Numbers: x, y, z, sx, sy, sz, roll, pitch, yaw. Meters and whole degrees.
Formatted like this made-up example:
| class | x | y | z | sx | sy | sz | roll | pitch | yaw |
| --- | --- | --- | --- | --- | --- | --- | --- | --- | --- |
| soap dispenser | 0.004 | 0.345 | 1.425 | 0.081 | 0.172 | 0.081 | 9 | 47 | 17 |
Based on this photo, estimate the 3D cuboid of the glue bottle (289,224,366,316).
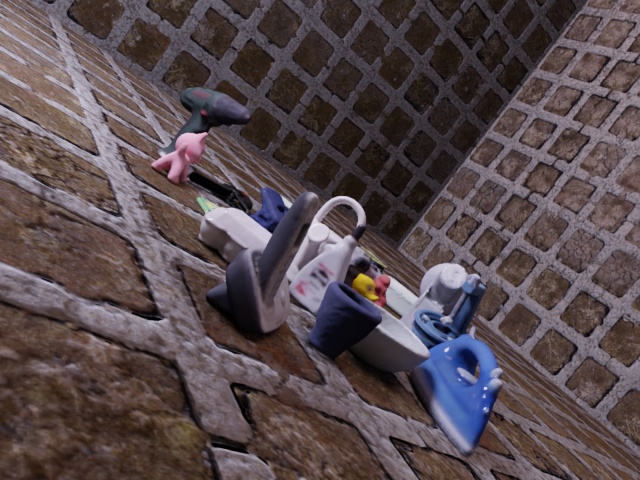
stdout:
| class | x | y | z | sx | sy | sz | roll | pitch | yaw |
| --- | --- | --- | --- | --- | --- | --- | --- | --- | --- |
| glue bottle | 0.022 | 0.043 | 0.983 | 0.078 | 0.173 | 0.037 | 38 | 7 | 14 |

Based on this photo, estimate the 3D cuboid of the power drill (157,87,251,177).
| class | x | y | z | sx | sy | sz | roll | pitch | yaw |
| --- | --- | --- | --- | --- | --- | --- | --- | --- | --- |
| power drill | -0.274 | -0.253 | 1.320 | 0.228 | 0.208 | 0.076 | 42 | 9 | 36 |

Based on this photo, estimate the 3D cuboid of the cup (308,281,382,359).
| class | x | y | z | sx | sy | sz | roll | pitch | yaw |
| --- | --- | --- | --- | --- | --- | --- | --- | --- | --- |
| cup | 0.026 | 0.118 | 0.839 | 0.092 | 0.095 | 0.117 | 35 | 7 | -16 |

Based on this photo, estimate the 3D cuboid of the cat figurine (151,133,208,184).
| class | x | y | z | sx | sy | sz | roll | pitch | yaw |
| --- | --- | --- | --- | --- | --- | --- | --- | --- | --- |
| cat figurine | -0.283 | -0.184 | 1.202 | 0.067 | 0.117 | 0.128 | 36 | 7 | -6 |

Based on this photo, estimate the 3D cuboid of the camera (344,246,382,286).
| class | x | y | z | sx | sy | sz | roll | pitch | yaw |
| --- | --- | --- | --- | --- | --- | --- | --- | --- | --- |
| camera | 0.077 | 0.063 | 1.409 | 0.144 | 0.100 | 0.136 | 33 | 8 | -30 |

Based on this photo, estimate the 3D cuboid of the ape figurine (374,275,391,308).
| class | x | y | z | sx | sy | sz | roll | pitch | yaw |
| --- | --- | --- | --- | --- | --- | --- | --- | --- | --- |
| ape figurine | 0.128 | 0.119 | 1.333 | 0.077 | 0.092 | 0.076 | 38 | 7 | 13 |

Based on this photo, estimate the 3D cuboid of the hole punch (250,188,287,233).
| class | x | y | z | sx | sy | sz | roll | pitch | yaw |
| --- | --- | --- | --- | --- | --- | --- | --- | --- | --- |
| hole punch | -0.107 | -0.060 | 1.355 | 0.101 | 0.091 | 0.109 | 39 | 8 | 20 |

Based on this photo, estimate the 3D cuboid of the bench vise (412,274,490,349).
| class | x | y | z | sx | sy | sz | roll | pitch | yaw |
| --- | --- | --- | --- | --- | --- | --- | --- | --- | --- |
| bench vise | 0.265 | 0.167 | 1.164 | 0.121 | 0.219 | 0.208 | 40 | 8 | 22 |

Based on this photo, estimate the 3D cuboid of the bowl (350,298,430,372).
| class | x | y | z | sx | sy | sz | roll | pitch | yaw |
| --- | --- | --- | --- | --- | --- | --- | --- | --- | --- |
| bowl | 0.095 | 0.165 | 0.946 | 0.167 | 0.074 | 0.167 | 36 | 7 | -5 |

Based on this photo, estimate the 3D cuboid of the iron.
| class | x | y | z | sx | sy | sz | roll | pitch | yaw |
| --- | --- | --- | --- | --- | --- | --- | --- | --- | --- |
| iron | 0.248 | 0.237 | 0.951 | 0.119 | 0.141 | 0.258 | 35 | 7 | -9 |

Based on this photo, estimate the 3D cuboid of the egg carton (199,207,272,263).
| class | x | y | z | sx | sy | sz | roll | pitch | yaw |
| --- | --- | --- | --- | --- | --- | --- | --- | --- | --- |
| egg carton | -0.123 | 0.006 | 0.942 | 0.150 | 0.069 | 0.107 | 37 | 7 | 5 |

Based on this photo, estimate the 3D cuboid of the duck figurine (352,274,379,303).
| class | x | y | z | sx | sy | sz | roll | pitch | yaw |
| --- | --- | --- | --- | --- | --- | --- | --- | --- | --- |
| duck figurine | 0.071 | 0.107 | 1.158 | 0.104 | 0.086 | 0.078 | 39 | 7 | 15 |

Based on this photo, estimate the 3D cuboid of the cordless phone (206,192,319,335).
| class | x | y | z | sx | sy | sz | roll | pitch | yaw |
| --- | --- | --- | --- | --- | --- | --- | --- | --- | --- |
| cordless phone | -0.046 | 0.024 | 0.735 | 0.094 | 0.185 | 0.148 | 37 | 7 | 6 |

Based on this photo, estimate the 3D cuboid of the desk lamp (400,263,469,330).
| class | x | y | z | sx | sy | sz | roll | pitch | yaw |
| --- | --- | --- | --- | --- | --- | --- | --- | --- | --- |
| desk lamp | 0.250 | 0.144 | 1.268 | 0.117 | 0.213 | 0.204 | 38 | 7 | 14 |

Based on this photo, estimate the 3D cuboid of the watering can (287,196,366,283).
| class | x | y | z | sx | sy | sz | roll | pitch | yaw |
| --- | --- | --- | --- | --- | --- | --- | --- | --- | --- |
| watering can | 0.012 | 0.005 | 1.093 | 0.101 | 0.194 | 0.173 | 36 | 7 | -8 |
